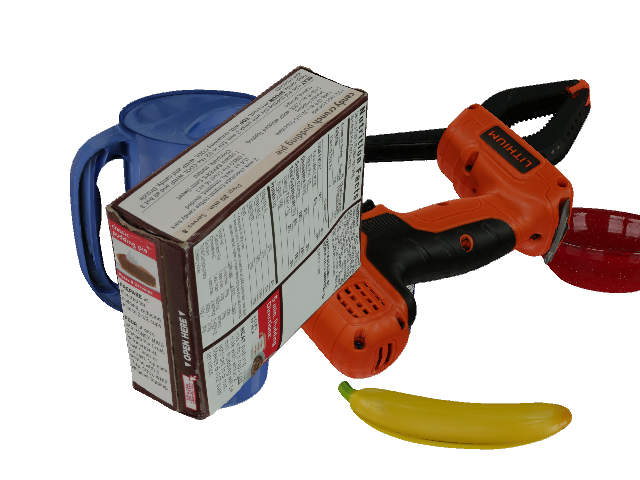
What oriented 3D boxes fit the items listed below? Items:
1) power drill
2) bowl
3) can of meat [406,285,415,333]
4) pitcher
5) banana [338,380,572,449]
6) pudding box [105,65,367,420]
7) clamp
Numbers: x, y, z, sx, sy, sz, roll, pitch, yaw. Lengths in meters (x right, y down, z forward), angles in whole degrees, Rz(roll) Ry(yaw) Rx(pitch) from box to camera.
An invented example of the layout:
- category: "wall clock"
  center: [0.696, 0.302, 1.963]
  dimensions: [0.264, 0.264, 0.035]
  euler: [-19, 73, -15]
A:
- category: "power drill"
  center: [0.037, -0.018, 0.626]
  dimensions: [0.187, 0.057, 0.185]
  euler: [-23, 53, -25]
- category: "bowl"
  center: [0.288, 0.013, 1.085]
  dimensions: [0.162, 0.055, 0.162]
  euler: [3, 17, -1]
- category: "can of meat"
  center: [0.055, 0.059, 1.181]
  dimensions: [0.102, 0.084, 0.057]
  euler: [16, 26, 27]
- category: "pitcher"
  center: [-0.101, 0.010, 0.849]
  dimensions: [0.149, 0.243, 0.144]
  euler: [10, 25, 13]
- category: "banana"
  center: [0.110, 0.143, 0.877]
  dimensions: [0.198, 0.037, 0.069]
  euler: [8, 29, 5]
- category: "pudding box"
  center: [-0.026, 0.000, 0.403]
  dimensions: [0.039, 0.090, 0.113]
  euler: [22, 45, 25]
- category: "clamp"
  center: [0.151, -0.073, 0.928]
  dimensions: [0.210, 0.165, 0.036]
  euler: [-25, -40, -3]
